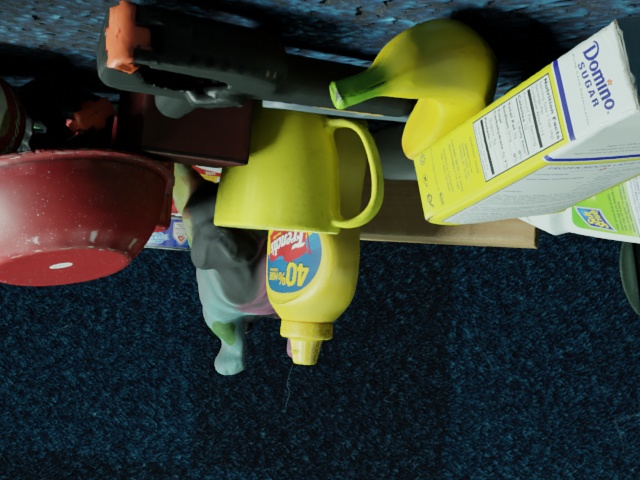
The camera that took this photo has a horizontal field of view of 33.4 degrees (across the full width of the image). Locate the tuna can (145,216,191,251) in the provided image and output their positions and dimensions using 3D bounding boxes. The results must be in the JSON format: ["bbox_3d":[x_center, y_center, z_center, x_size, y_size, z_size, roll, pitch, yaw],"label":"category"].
[{"bbox_3d":[-0.156,-0.008,1.087,0.086,0.034,0.086,4,180,0],"label":"tuna can"}]

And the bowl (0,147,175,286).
[{"bbox_3d":[-0.172,-0.008,0.698,0.162,0.055,0.162,-9,165,-2],"label":"bowl"}]

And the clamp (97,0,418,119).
[{"bbox_3d":[-0.041,-0.087,0.552,0.165,0.036,0.209,1,179,13],"label":"clamp"}]

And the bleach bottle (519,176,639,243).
[{"bbox_3d":[0.199,-0.044,0.638,0.251,0.102,0.068,6,-139,37],"label":"bleach bottle"}]

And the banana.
[{"bbox_3d":[0.057,-0.074,0.533,0.070,0.037,0.197,-18,171,13],"label":"banana"}]

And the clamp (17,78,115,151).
[{"bbox_3d":[-0.190,-0.059,0.747,0.172,0.120,0.039,0,-143,50],"label":"clamp"}]

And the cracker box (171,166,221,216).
[{"bbox_3d":[-0.132,-0.059,1.105,0.164,0.072,0.214,4,179,-18],"label":"cracker box"}]

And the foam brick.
[{"bbox_3d":[-0.090,-0.078,0.706,0.078,0.051,0.053,5,178,-30],"label":"foam brick"}]

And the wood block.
[{"bbox_3d":[0.084,-0.043,0.919,0.206,0.091,0.090,3,179,14],"label":"wood block"}]

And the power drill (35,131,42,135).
[{"bbox_3d":[-0.297,-0.074,0.888,0.185,0.057,0.187,11,-179,32],"label":"power drill"}]

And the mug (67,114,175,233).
[{"bbox_3d":[-0.163,-0.049,0.834,0.117,0.081,0.093,-1,175,40],"label":"mug"}]

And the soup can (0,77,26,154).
[{"bbox_3d":[-0.223,-0.079,0.646,0.068,0.068,0.102,3,178,-3],"label":"soup can"}]

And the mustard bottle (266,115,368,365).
[{"bbox_3d":[-0.006,0.001,0.833,0.058,0.191,0.096,4,178,-35],"label":"mustard bottle"}]

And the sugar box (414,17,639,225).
[{"bbox_3d":[0.126,-0.052,0.507,0.093,0.048,0.176,-6,166,-25],"label":"sugar box"}]

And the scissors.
[{"bbox_3d":[0.064,-0.085,0.698,0.201,0.016,0.096,4,-175,-12],"label":"scissors"}]
